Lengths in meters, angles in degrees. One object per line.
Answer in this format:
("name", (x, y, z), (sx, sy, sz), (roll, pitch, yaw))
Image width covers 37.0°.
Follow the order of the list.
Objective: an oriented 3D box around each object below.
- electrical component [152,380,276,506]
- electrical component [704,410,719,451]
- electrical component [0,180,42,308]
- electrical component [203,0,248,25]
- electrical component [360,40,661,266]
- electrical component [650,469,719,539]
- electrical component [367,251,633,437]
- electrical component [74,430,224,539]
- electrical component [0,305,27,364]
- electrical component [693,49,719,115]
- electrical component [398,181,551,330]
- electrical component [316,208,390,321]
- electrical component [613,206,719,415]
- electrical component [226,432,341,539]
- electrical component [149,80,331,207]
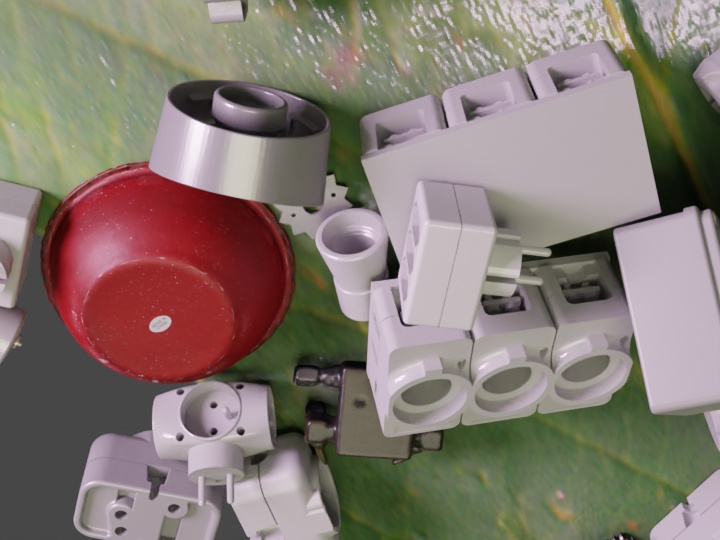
("electrical component", (-0.096, 0.118, 0.717), (0.077, 0.079, 0.044), (-6, 150, 1))
("electrical component", (0.267, 0.122, 0.682), (0.062, 0.150, 0.089), (-18, 134, 10))
("electrical component", (-0.222, -0.008, 0.631), (0.047, 0.076, 0.065), (14, 121, -12))
("electrical component", (-0.052, -0.168, 0.548), (0.057, 0.058, 0.078), (-4, 123, 4))
("electrical component", (0.084, -0.062, 0.618), (0.150, 0.061, 0.089), (-17, 122, 8))
("electrical component", (0.267, 0.200, 0.794), (0.054, 0.059, 0.095), (29, 117, -19))
("electrical component", (0.084, 0.050, 0.663), (0.150, 0.061, 0.089), (-7, 138, -9))
("electrical component", (-0.144, 0.152, 0.746), (0.095, 0.059, 0.053), (13, 121, -10))
("electrical component", (-0.248, 0.029, 0.675), (0.078, 0.040, 0.040), (29, 117, -19))
("electrical component", (0.223, -0.114, 0.602), (0.062, 0.043, 0.043), (-39, 117, 11))
("electrical component", (0.065, -0.006, 0.586), (0.077, 0.047, 0.065), (6, 122, -6))
("electrical component", (0.000, 0.000, 0.663), (0.044, 0.044, 0.065), (-9, 136, 3))
("electrical component", (0.195, 0.028, 0.626), (0.056, 0.108, 0.109), (-15, 166, 24))
("electrical component", (-0.050, 0.164, 0.761), (0.059, 0.053, 0.095), (-15, 122, 7))
("electrical component", (-0.064, -0.065, 0.592), (0.099, 0.099, 0.064), (9, 116, -8))
